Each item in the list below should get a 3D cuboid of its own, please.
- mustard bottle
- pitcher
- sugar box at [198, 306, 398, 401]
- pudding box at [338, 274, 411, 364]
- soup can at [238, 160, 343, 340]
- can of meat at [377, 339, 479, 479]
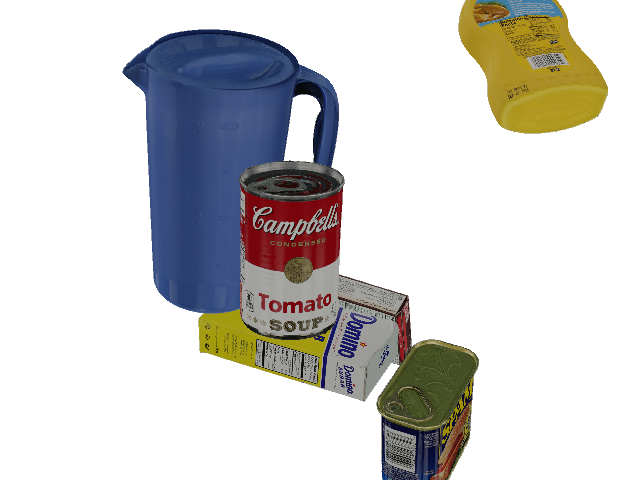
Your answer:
[{"bbox_3d":[0.175,-0.181,0.948,0.096,0.192,0.058,-10,-36,-9],"label":"mustard bottle"},{"bbox_3d":[-0.084,-0.058,0.966,0.149,0.243,0.144,30,39,34],"label":"pitcher"},{"bbox_3d":[-0.021,0.094,1.037,0.176,0.048,0.093,11,28,20],"label":"sugar box"},{"bbox_3d":[0.049,0.090,1.248,0.114,0.090,0.039,15,47,22],"label":"pudding box"},{"bbox_3d":[-0.020,0.006,0.706,0.068,0.102,0.068,2,23,-1],"label":"soup can"},{"bbox_3d":[0.086,0.144,0.855,0.057,0.084,0.102,14,37,23],"label":"can of meat"}]
